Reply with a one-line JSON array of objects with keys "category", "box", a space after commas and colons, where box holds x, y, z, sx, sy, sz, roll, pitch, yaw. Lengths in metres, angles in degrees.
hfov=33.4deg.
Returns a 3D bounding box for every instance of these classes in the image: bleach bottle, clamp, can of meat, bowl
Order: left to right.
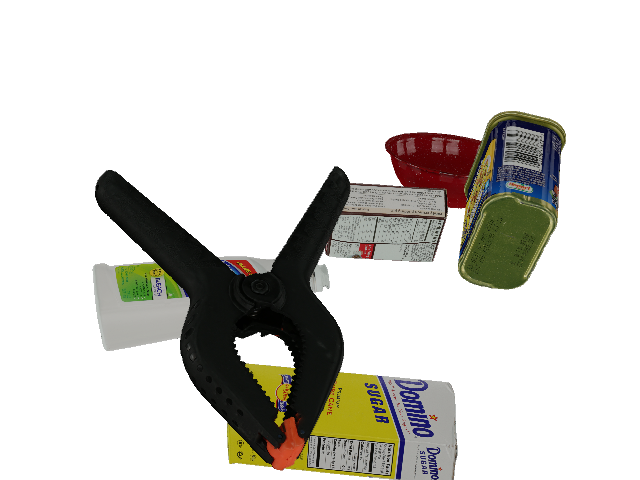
[{"category": "bleach bottle", "box": [-0.117, 0.054, 1.166, 0.250, 0.068, 0.102, -9, 37, -9]}, {"category": "clamp", "box": [-0.050, 0.033, 0.628, 0.164, 0.210, 0.036, 3, -38, -14]}, {"category": "bowl", "box": [0.154, -0.080, 1.283, 0.162, 0.055, 0.162, 6, 23, -3]}, {"category": "can of meat", "box": [0.135, -0.026, 0.761, 0.057, 0.084, 0.102, 14, -40, 0]}]

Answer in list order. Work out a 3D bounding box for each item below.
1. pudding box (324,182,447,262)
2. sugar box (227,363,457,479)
[{"category": "pudding box", "box": [0.062, -0.017, 1.040, 0.113, 0.039, 0.090, 2, -30, -3]}, {"category": "sugar box", "box": [0.019, 0.144, 0.848, 0.176, 0.048, 0.093, 2, 25, 3]}]
